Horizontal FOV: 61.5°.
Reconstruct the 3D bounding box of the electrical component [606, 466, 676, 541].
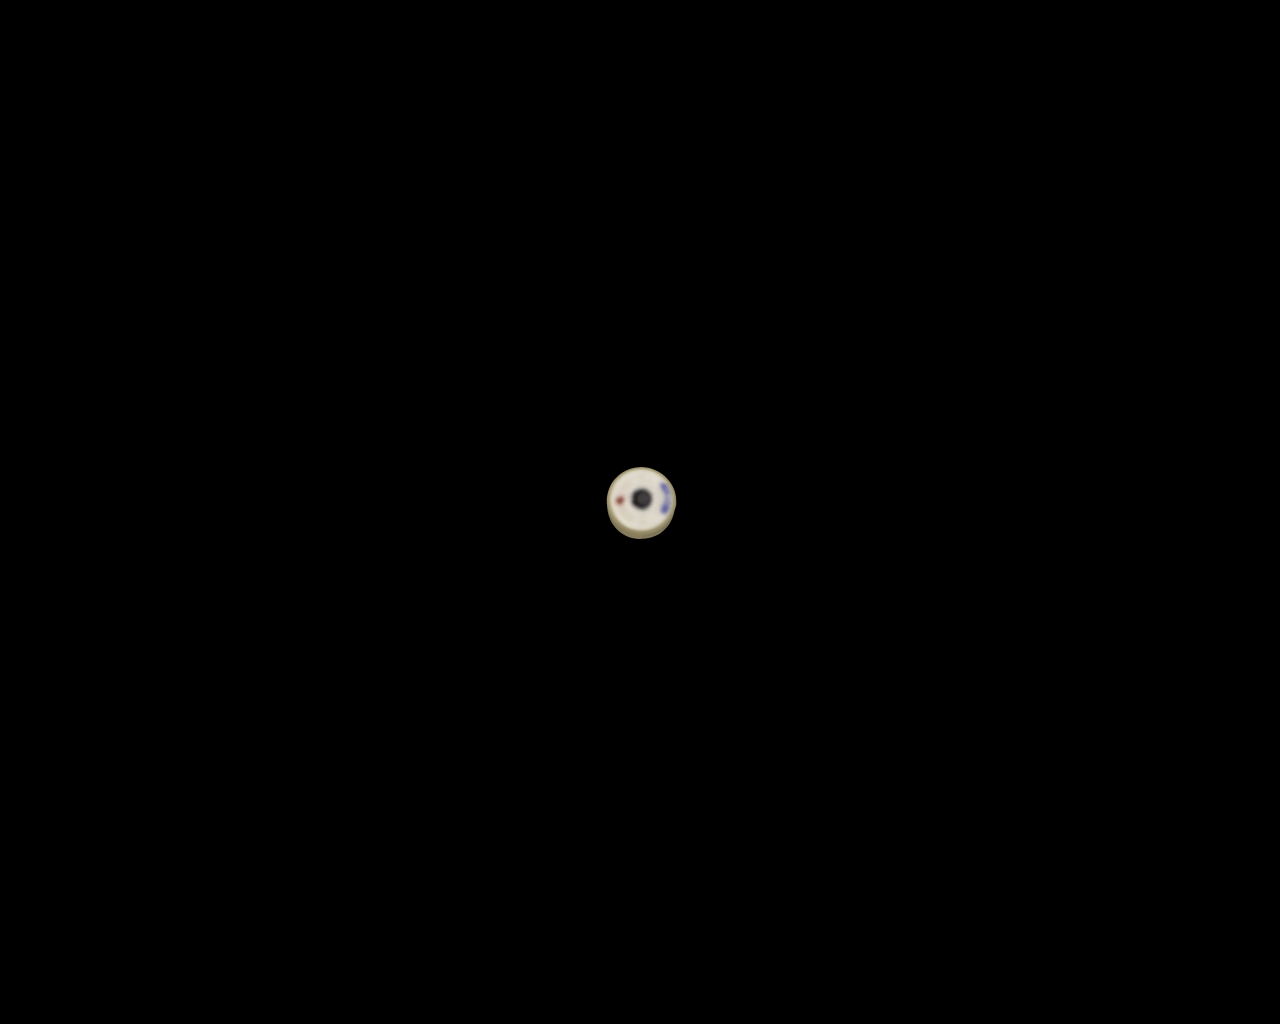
[{"bbox_3d":[0.001,-0.003,0.650,0.040,0.040,0.078,0,-9,0],"label":"electrical component"}]
